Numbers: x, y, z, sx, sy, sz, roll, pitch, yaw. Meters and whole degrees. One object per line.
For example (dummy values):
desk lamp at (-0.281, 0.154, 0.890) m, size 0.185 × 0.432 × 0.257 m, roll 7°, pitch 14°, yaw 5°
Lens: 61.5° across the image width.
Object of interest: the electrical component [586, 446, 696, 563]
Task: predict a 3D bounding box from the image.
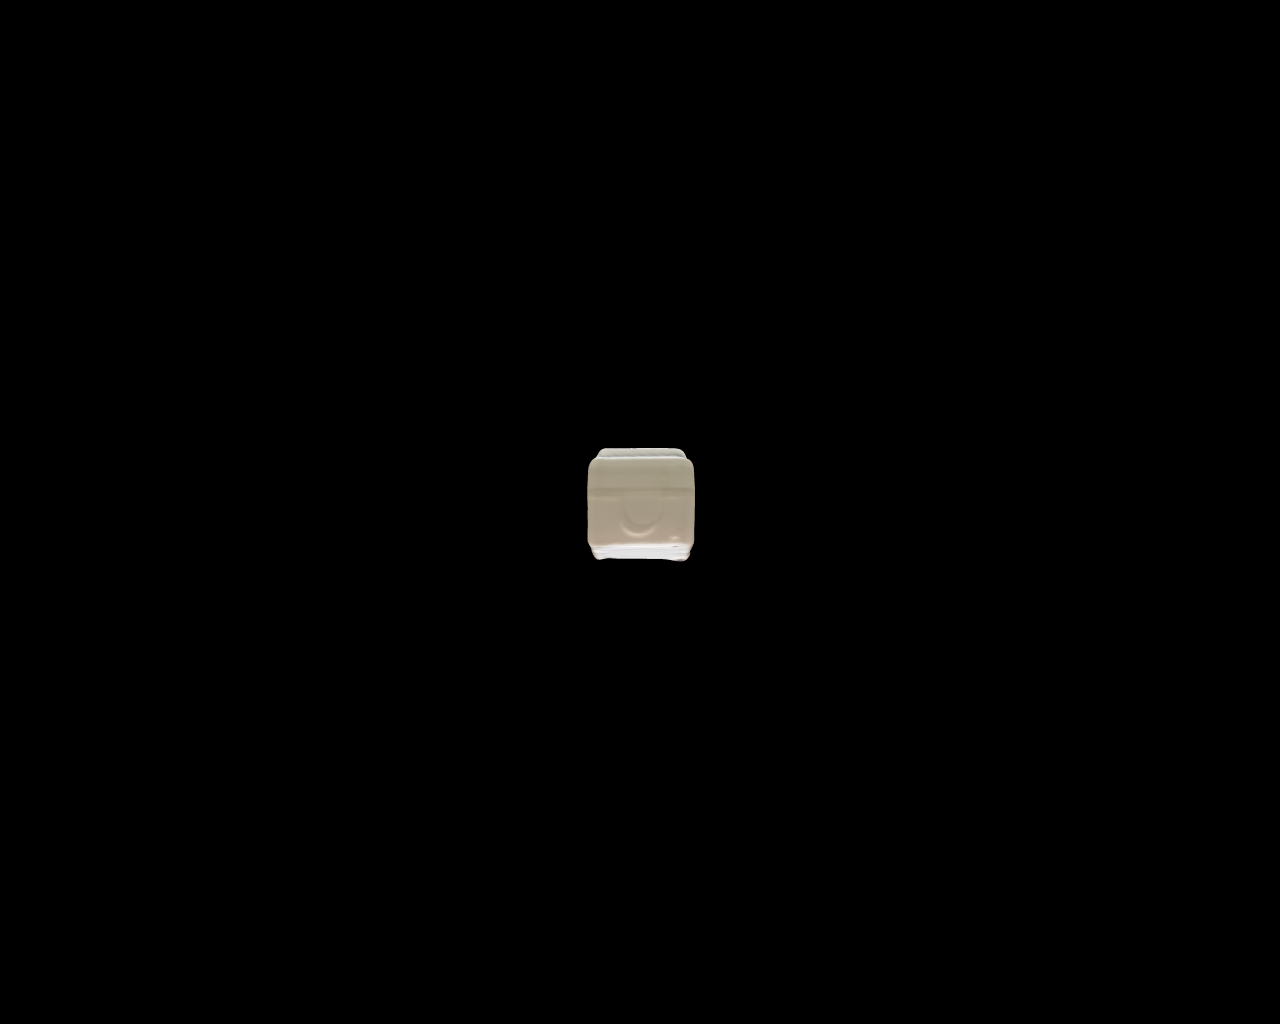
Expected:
electrical component at (0.001, -0.003, 0.650) m, size 0.062 × 0.061 × 0.096 m, roll 0°, pitch -9°, yaw 0°
